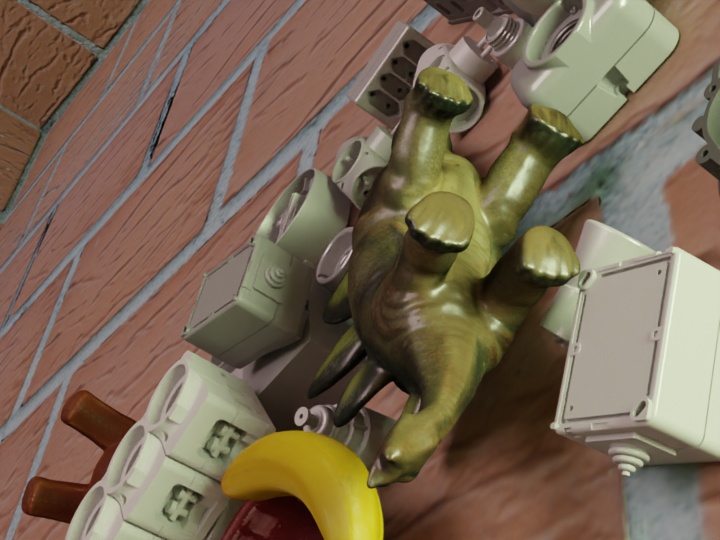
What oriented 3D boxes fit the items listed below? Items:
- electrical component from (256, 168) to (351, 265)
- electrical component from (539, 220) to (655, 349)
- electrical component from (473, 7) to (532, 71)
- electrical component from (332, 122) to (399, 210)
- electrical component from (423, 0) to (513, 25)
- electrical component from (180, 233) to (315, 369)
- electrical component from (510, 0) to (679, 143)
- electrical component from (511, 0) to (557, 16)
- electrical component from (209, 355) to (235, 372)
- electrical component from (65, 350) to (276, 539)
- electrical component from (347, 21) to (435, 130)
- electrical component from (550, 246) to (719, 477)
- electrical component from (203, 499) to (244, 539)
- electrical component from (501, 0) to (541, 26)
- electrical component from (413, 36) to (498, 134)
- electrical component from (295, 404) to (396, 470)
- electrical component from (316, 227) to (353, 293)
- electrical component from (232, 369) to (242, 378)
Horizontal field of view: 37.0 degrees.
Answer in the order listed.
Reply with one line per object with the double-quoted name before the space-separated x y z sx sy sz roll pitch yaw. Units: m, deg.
"electrical component" -0.052 -0.040 0.936 0.099 0.064 0.099 -52 27 40
"electrical component" 0.123 0.012 0.562 0.065 0.044 0.044 -62 23 3
"electrical component" 0.109 -0.171 0.791 0.035 0.061 0.035 -45 26 29
"electrical component" 0.017 -0.094 0.899 0.079 0.044 0.077 -53 24 14
"electrical component" 0.122 -0.274 0.898 0.105 0.060 0.186 -60 23 -6
"electrical component" -0.074 0.023 0.776 0.096 0.061 0.061 -32 34 45
"electrical component" 0.144 -0.136 0.681 0.095 0.059 0.053 -49 25 21
"electrical component" 0.134 -0.221 0.718 0.108 0.060 0.108 -17 57 28
"electrical component" -0.099 0.066 0.929 0.077 0.044 0.079 -48 25 22
"electrical component" -0.132 0.139 0.731 0.150 0.062 0.089 -56 23 3
"electrical component" 0.028 -0.181 0.983 0.083 0.047 0.075 -54 23 9
"electrical component" 0.133 0.048 0.479 0.062 0.061 0.096 -20 50 57
"electrical component" -0.092 0.187 0.747 0.078 0.057 0.113 -20 43 55
"electrical component" 0.157 -0.214 0.771 0.076 0.047 0.083 26 84 53
"electrical component" 0.082 -0.157 0.850 0.079 0.043 0.077 -47 25 25
"electrical component" -0.008 0.102 0.668 0.040 0.078 0.040 -27 50 37
"electrical component" 0.000 0.000 0.811 0.055 0.047 0.055 -44 27 29
"electrical component" -0.099 0.108 0.878 0.081 0.043 0.043 -42 28 33
